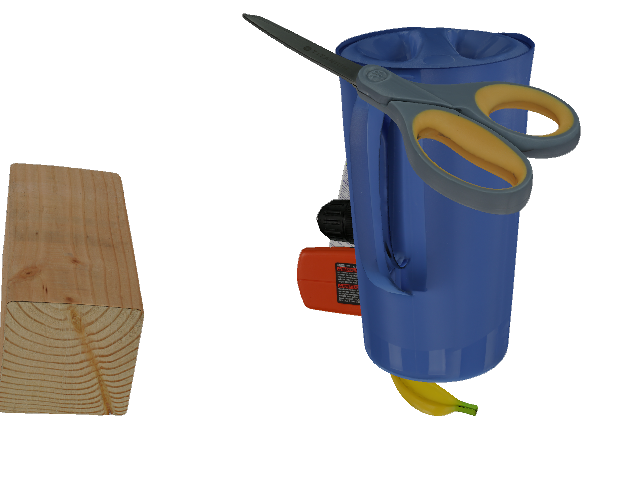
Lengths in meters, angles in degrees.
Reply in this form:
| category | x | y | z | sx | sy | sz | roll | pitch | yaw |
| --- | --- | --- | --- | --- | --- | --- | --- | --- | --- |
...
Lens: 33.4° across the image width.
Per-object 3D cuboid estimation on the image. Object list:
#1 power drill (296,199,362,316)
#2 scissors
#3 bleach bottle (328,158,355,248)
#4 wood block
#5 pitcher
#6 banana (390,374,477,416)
| category | x | y | z | sx | sy | sz | roll | pitch | yaw |
| --- | --- | --- | --- | --- | --- | --- | --- | --- | --- |
| power drill | 0.053 | 0.005 | 0.917 | 0.185 | 0.057 | 0.187 | 2 | 20 | 26 |
| scissors | 0.049 | -0.081 | 0.542 | 0.096 | 0.016 | 0.202 | -22 | 47 | -22 |
| bleach bottle | 0.064 | -0.065 | 1.161 | 0.068 | 0.251 | 0.103 | -2 | 23 | -29 |
| wood block | -0.190 | 0.030 | 0.795 | 0.090 | 0.091 | 0.206 | 5 | 28 | -18 |
| pitcher | 0.076 | -0.022 | 0.752 | 0.149 | 0.243 | 0.145 | -9 | 23 | -14 |
| banana | 0.113 | 0.153 | 1.241 | 0.069 | 0.037 | 0.198 | 9 | 22 | -21 |
